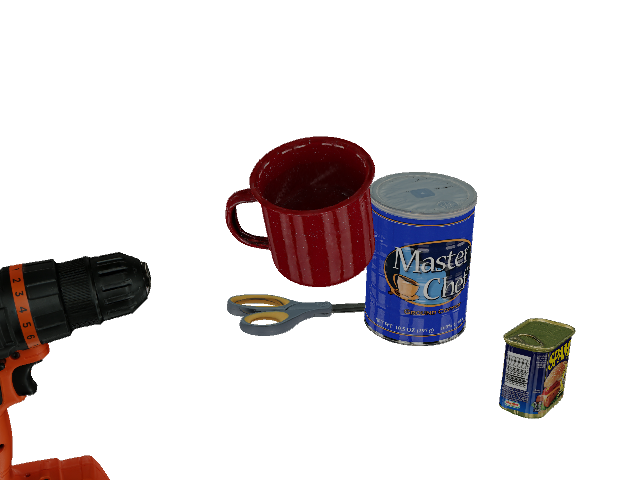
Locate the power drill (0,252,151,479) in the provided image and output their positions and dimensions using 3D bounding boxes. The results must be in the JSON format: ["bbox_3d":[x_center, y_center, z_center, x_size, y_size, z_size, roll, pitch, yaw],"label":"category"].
[{"bbox_3d":[-0.188,0.102,0.689,0.184,0.188,0.057,-12,26,-9],"label":"power drill"}]

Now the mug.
[{"bbox_3d":[-0.014,-0.018,0.810,0.117,0.081,0.093,-6,41,4],"label":"mug"}]

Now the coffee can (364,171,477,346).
[{"bbox_3d":[0.095,0.017,1.037,0.103,0.140,0.103,1,25,-1],"label":"coffee can"}]

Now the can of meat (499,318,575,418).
[{"bbox_3d":[0.239,0.141,1.184,0.058,0.084,0.101,13,16,29],"label":"can of meat"}]

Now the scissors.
[{"bbox_3d":[-0.005,0.084,1.186,0.202,0.016,0.096,4,21,2],"label":"scissors"}]
